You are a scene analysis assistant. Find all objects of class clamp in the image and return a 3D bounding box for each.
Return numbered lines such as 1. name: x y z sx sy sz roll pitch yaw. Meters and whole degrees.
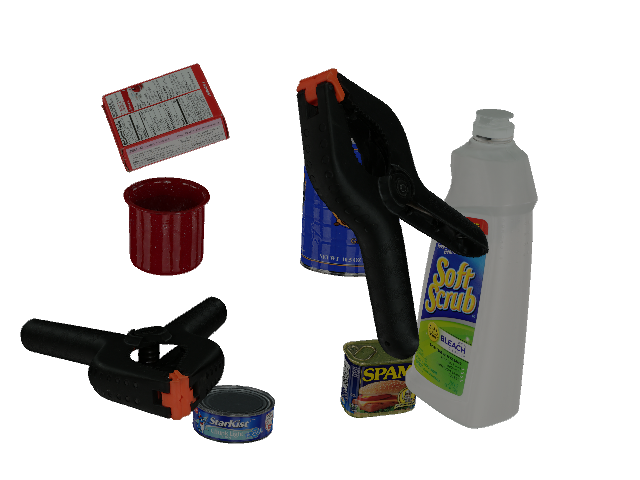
1. clamp: -0.117 0.081 0.783 0.164 0.036 0.210 -9 14 -26
2. clamp: 0.034 -0.017 0.633 0.039 0.171 0.120 -21 29 40

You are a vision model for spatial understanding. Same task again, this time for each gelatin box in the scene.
1. gelatin box: -0.128 -0.101 0.876 0.089 0.073 0.030 -21 -41 -8

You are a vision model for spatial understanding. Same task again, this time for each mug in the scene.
1. mug: -0.176 -0.019 1.180 0.093 0.081 0.117 -16 33 -34

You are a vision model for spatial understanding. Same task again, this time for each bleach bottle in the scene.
1. bleach bottle: 0.123 0.018 0.852 0.068 0.251 0.103 -12 25 -30

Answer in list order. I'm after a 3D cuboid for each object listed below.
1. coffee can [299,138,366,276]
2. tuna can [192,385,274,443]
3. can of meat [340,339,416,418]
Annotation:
1. coffee can: 0.032 -0.043 1.092 0.103 0.140 0.103 2 13 -1
2. tuna can: -0.091 0.182 1.121 0.086 0.034 0.086 4 12 -1
3. can of meat: 0.078 0.178 1.378 0.102 0.084 0.057 -3 24 -17
